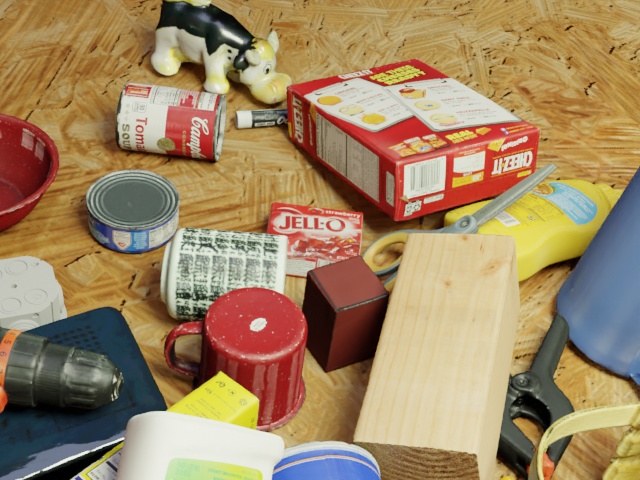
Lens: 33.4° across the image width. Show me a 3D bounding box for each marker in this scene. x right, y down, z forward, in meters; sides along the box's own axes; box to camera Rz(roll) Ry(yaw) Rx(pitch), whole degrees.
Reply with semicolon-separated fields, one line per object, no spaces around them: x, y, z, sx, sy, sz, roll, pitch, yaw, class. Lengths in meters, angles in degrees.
-0.031;-0.133;1.147;0.121;0.020;0.020;-5;43;-14;marker

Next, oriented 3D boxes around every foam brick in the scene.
0.019;0.062;0.894;0.051;0.078;0.053;-16;49;-25;foam brick

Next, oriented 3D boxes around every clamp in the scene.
0.153;0.123;0.877;0.120;0.039;0.171;-2;39;6;clamp

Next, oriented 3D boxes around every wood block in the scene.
0.096;0.099;0.824;0.090;0.091;0.206;2;47;18;wood block

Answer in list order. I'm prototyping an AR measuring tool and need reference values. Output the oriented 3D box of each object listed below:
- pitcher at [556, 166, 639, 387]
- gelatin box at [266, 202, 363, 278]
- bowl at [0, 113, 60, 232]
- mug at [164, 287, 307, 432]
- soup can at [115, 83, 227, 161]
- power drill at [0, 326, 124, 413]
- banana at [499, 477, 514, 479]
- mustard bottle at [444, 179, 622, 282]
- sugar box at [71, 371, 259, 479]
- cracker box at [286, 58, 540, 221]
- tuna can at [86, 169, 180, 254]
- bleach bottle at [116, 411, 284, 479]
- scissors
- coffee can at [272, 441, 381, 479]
0.301;0.004;0.876;0.149;0.243;0.144;41;49;23;pitcher
-0.007;0.001;0.992;0.089;0.030;0.073;8;41;0;gelatin box
-0.321;-0.052;0.985;0.162;0.055;0.162;4;42;-4;bowl
-0.065;0.090;0.846;0.117;0.081;0.093;9;42;1;mug
-0.149;-0.119;1.078;0.102;0.068;0.068;7;42;0;soup can
-0.236;0.132;0.690;0.184;0.057;0.187;8;42;2;power drill
0.176;0.248;0.744;0.069;0.037;0.198;-8;42;-44;banana
0.219;-0.016;1.024;0.191;0.058;0.096;-18;36;-26;mustard bottle
-0.118;0.175;0.736;0.048;0.093;0.175;32;48;25;sugar box
0.087;-0.105;1.066;0.164;0.072;0.214;-16;33;-25;cracker box
-0.174;-0.027;0.996;0.086;0.034;0.086;4;42;-4;tuna can
-0.088;0.236;0.639;0.102;0.068;0.251;17;68;-26;bleach bottle
0.115;-0.014;0.971;0.201;0.016;0.096;-45;42;-8;scissors
0.006;0.218;0.698;0.102;0.103;0.140;-4;43;-13;coffee can
